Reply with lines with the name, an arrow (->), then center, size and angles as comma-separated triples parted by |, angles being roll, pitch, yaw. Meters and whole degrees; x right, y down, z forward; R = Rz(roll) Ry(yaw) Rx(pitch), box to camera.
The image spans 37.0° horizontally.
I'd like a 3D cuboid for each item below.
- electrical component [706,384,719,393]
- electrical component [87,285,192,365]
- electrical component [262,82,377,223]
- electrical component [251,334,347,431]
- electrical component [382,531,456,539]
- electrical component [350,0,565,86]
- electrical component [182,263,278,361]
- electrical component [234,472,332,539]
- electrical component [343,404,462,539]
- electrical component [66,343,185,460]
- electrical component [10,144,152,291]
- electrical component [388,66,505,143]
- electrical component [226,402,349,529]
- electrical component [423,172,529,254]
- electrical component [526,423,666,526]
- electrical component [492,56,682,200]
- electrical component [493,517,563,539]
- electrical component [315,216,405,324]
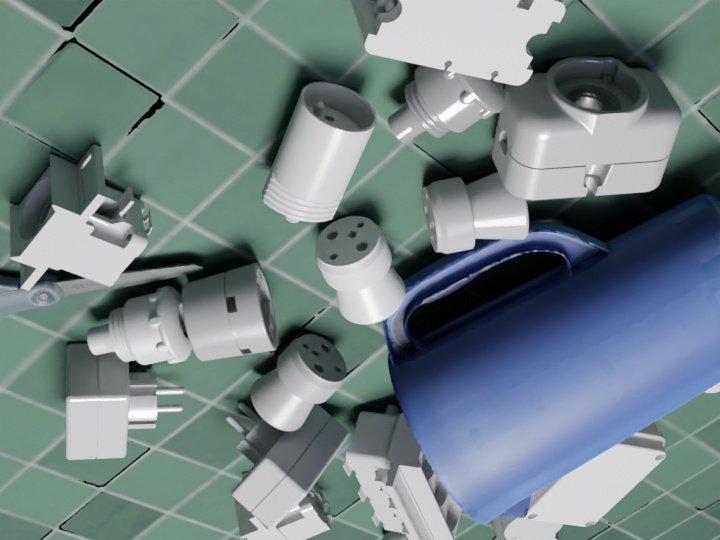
electrical component -> 0.279, 0.046, 0.779 | 0.095, 0.053, 0.059 | -22, 136, 8
electrical component -> -0.138, 0.038, 0.668 | 0.062, 0.048, 0.048 | -12, 137, 9
electrical component -> -0.025, -0.059, 0.598 | 0.043, 0.043, 0.081 | 8, 132, -22
electrical component -> -0.041, 0.076, 0.731 | 0.045, 0.045, 0.055 | 22, 125, -32
electrical component -> 0.052, 0.234, 0.926 | 0.061, 0.035, 0.035 | -19, 136, 1
electrical component -> 0.045, -0.134, 0.530 | 0.089, 0.055, 0.050 | 8, 132, -22
electrical component -> -0.081, 0.027, 0.665 | 0.047, 0.055, 0.055 | -13, 137, 3
electrical component -> -0.060, 0.191, 0.847 | 0.064, 0.042, 0.081 | -25, 136, 5
electrical component -> 0.036, 0.157, 0.816 | 0.063, 0.078, 0.121 | 4, 142, 23
electrical component -> -0.155, 0.086, 0.710 | 0.077, 0.047, 0.065 | 0, 135, -15
electrical component -> -0.156, -0.024, 0.600 | 0.064, 0.042, 0.081 | 25, 124, -36
electrical component -> 0.044, -0.092, 0.583 | 0.062, 0.048, 0.048 | -33, 134, 27
electrical component -> -0.062, 0.124, 0.761 | 0.076, 0.083, 0.047 | 42, 121, 1
electrical component -> 0.069, -0.035, 0.646 | 0.055, 0.045, 0.045 | -11, 137, -3
electrical component -> 0.178, 0.149, 0.855 | 0.078, 0.057, 0.113 | 13, 130, -26
electrical component -> 0.128, -0.081, 0.609 | 0.095, 0.053, 0.059 | -5, 136, -10
electrical component -> 0.149, 0.244, 0.933 | 0.052, 0.073, 0.138 | -10, 137, -4
electrical component -> 0.000, 0.000, 0.664 | 0.045, 0.045, 0.055 | -19, 136, 5
